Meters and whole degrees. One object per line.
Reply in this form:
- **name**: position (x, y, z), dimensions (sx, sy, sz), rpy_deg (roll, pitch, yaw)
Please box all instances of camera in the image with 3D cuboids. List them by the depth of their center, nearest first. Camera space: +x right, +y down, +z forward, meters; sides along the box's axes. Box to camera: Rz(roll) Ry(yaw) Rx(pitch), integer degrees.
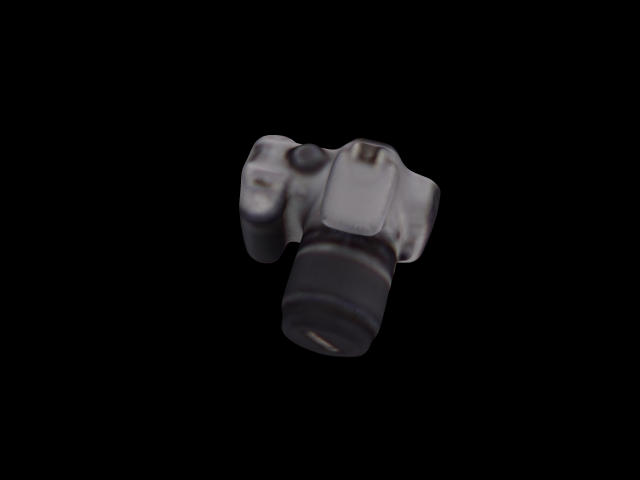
- **camera**: position (0.004, 0.001, 0.400), dimensions (0.143, 0.101, 0.137), rpy_deg (13, 62, 7)
